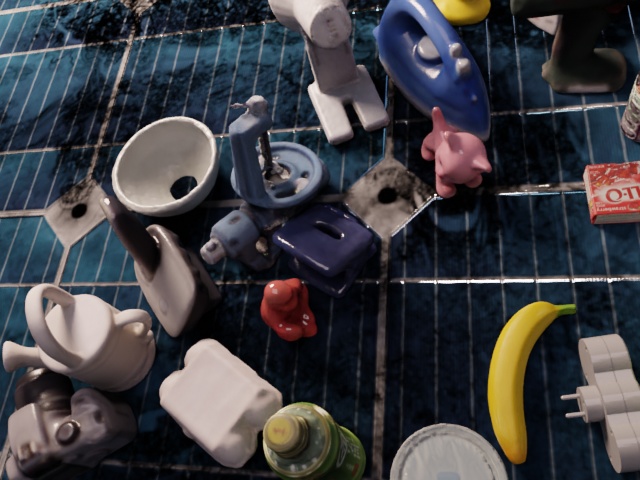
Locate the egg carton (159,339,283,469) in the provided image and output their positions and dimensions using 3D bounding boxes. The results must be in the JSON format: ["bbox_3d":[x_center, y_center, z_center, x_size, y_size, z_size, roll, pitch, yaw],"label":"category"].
[{"bbox_3d":[-0.121,0.195,0.691,0.150,0.069,0.107,31,75,26],"label":"egg carton"}]

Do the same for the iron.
[{"bbox_3d":[0.167,-0.266,0.806,0.118,0.142,0.257,-28,60,0],"label":"iron"}]

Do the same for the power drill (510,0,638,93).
[{"bbox_3d":[0.359,-0.283,0.725,0.229,0.209,0.075,3,65,16],"label":"power drill"}]

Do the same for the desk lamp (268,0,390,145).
[{"bbox_3d":[0.013,-0.284,0.814,0.118,0.214,0.203,-22,60,3],"label":"desk lamp"}]

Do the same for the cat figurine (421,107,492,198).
[{"bbox_3d":[0.174,-0.117,0.743,0.067,0.118,0.127,-21,60,4],"label":"cat figurine"}]

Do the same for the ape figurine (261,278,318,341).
[{"bbox_3d":[-0.044,0.080,0.716,0.076,0.092,0.078,14,68,21],"label":"ape figurine"}]

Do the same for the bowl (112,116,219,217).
[{"bbox_3d":[-0.220,-0.098,0.863,0.167,0.075,0.167,-6,63,12],"label":"bowl"}]

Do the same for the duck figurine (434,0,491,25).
[{"bbox_3d":[0.212,-0.391,0.889,0.104,0.086,0.077,22,72,24],"label":"duck figurine"}]

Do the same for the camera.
[{"bbox_3d":[-0.327,0.219,0.716,0.143,0.101,0.136,-31,60,-2],"label":"camera"}]

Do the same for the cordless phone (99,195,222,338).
[{"bbox_3d":[-0.215,0.032,0.732,0.094,0.185,0.147,-39,61,-6],"label":"cordless phone"}]

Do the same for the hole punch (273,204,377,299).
[{"bbox_3d":[0.007,0.003,0.742,0.108,0.091,0.101,30,75,26],"label":"hole punch"}]

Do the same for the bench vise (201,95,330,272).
[{"bbox_3d":[-0.073,-0.062,0.722,0.121,0.220,0.207,15,69,21],"label":"bench vise"}]

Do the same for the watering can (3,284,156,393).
[{"bbox_3d":[-0.299,0.123,0.703,0.173,0.194,0.100,-40,61,-7],"label":"watering can"}]

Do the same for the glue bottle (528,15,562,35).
[{"bbox_3d":[0.324,-0.371,0.799,0.037,0.173,0.078,-40,61,-7],"label":"glue bottle"}]
